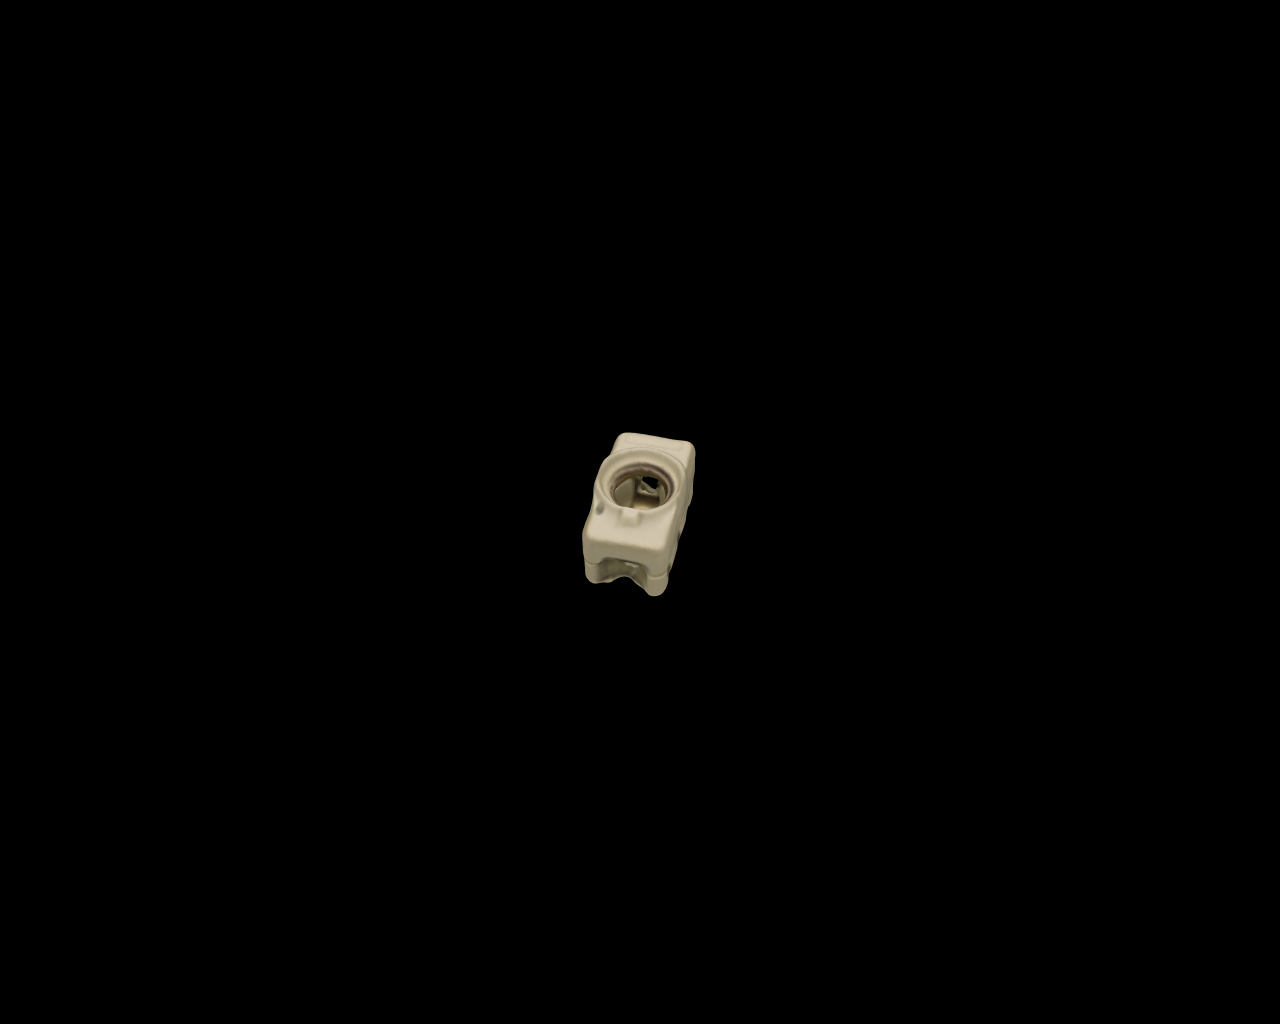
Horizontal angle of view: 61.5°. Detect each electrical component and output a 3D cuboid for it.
[{"bbox_3d":[0.001,-0.003,0.650,0.050,0.090,0.055,11,-39,9],"label":"electrical component"}]
